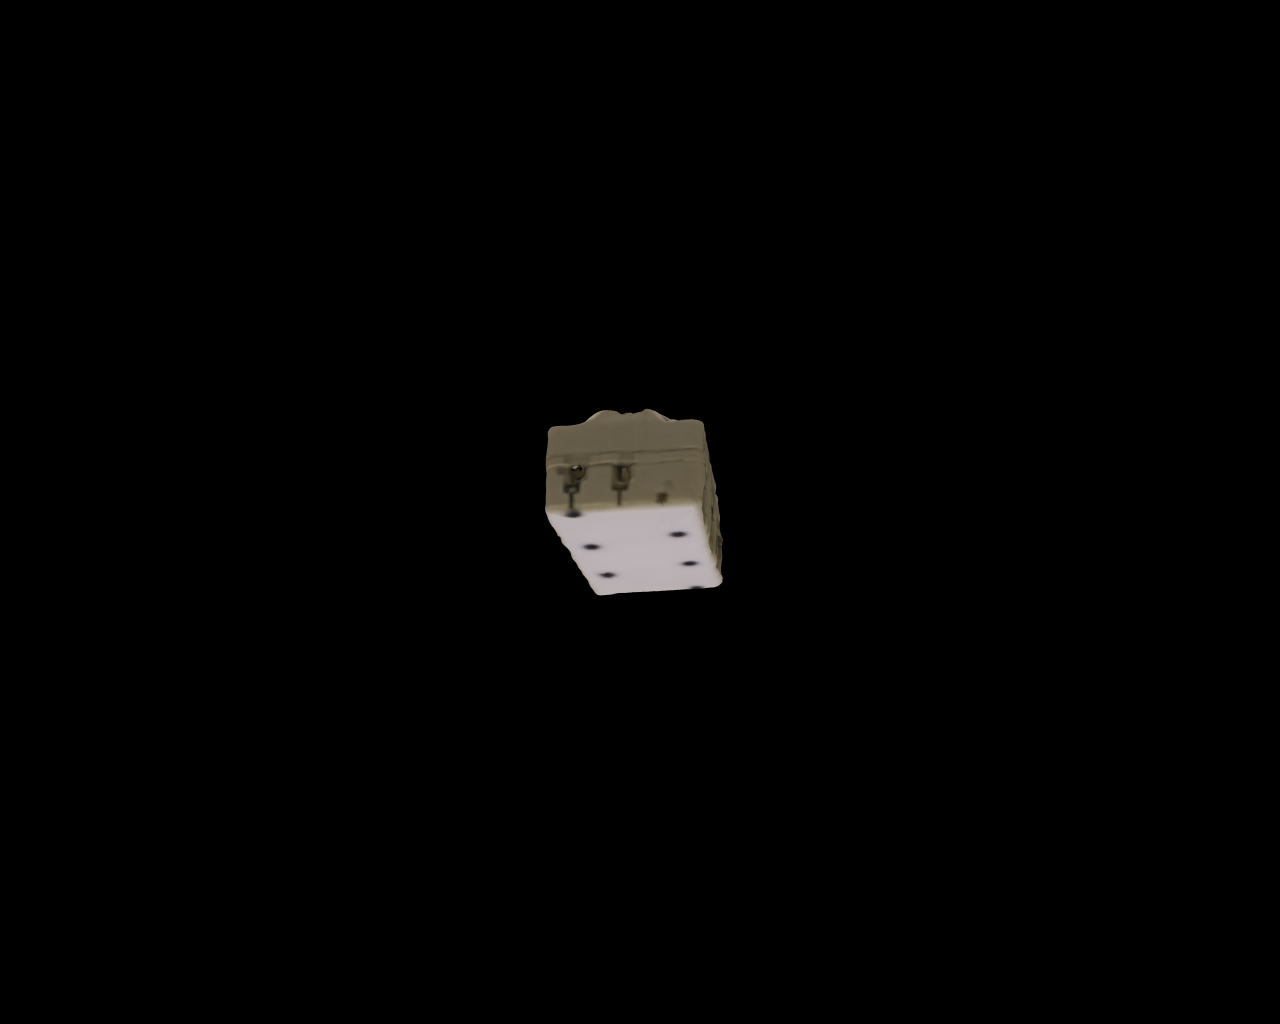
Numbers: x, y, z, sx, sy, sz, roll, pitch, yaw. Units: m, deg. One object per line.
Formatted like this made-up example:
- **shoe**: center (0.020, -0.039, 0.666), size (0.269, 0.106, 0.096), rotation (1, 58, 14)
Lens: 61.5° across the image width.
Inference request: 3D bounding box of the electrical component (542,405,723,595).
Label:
- **electrical component**: center (0.001, -0.003, 0.650), size (0.089, 0.062, 0.150), rotation (-3, -22, 7)
